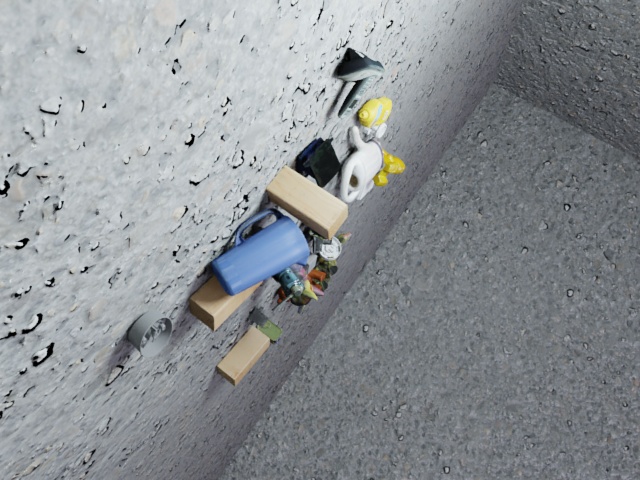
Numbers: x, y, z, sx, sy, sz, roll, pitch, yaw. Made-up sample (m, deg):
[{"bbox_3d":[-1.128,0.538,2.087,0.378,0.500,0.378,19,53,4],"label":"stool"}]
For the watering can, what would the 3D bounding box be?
[{"bbox_3d":[0.149,-0.289,1.829,0.228,0.105,0.339,-45,154,-40],"label":"watering can"}]

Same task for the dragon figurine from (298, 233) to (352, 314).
[{"bbox_3d":[0.019,0.137,2.359,0.406,0.122,0.244,-58,174,13],"label":"dragon figurine"}]

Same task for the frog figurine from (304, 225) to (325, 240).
[{"bbox_3d":[0.006,-0.093,1.839,0.134,0.122,0.163,81,8,-57],"label":"frog figurine"}]
